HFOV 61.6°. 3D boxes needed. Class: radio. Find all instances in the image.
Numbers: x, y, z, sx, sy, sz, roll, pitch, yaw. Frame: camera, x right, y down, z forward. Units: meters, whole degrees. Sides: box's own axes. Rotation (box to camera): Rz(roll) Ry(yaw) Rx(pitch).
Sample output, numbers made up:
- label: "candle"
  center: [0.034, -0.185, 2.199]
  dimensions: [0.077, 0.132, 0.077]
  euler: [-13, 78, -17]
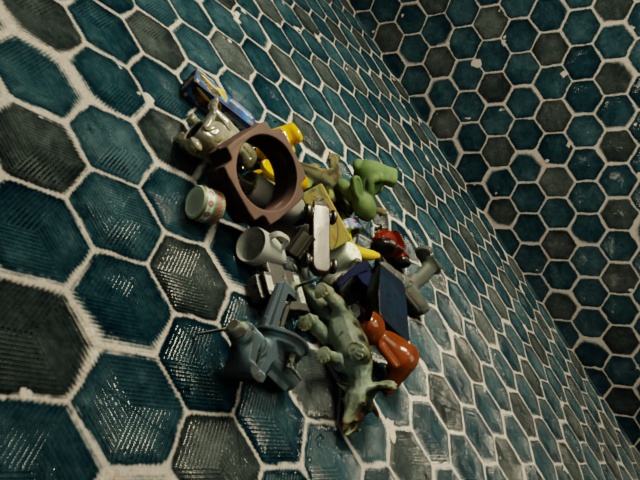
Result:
- label: "radio"
  center: [0.180, 0.183, 1.507]
  dimensions: [0.131, 0.073, 0.230]
  euler: [40, 30, -25]

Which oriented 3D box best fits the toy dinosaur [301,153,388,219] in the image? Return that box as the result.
- label: "toy dinosaur"
  center: [0.024, -0.159, 1.592]
  dimensions: [0.471, 0.105, 0.199]
  euler: [26, 44, -27]

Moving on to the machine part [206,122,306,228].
- label: "machine part"
  center: [-0.141, -0.143, 1.200]
  dimensions: [0.201, 0.087, 0.200]
  euler: [-44, 115, -36]

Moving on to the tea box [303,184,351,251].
- label: "tea box"
  center: [0.009, -0.060, 1.440]
  dimensions: [0.169, 0.068, 0.098]
  euler: [63, -8, -7]

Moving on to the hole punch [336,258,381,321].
- label: "hole punch"
  center: [0.096, 0.118, 1.304]
  dimensions: [0.142, 0.092, 0.116]
  euler: [82, 25, -43]

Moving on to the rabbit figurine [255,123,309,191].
- label: "rabbit figurine"
  center: [-0.097, -0.198, 1.389]
  dimensions: [0.162, 0.122, 0.173]
  euler: [-24, 82, -39]

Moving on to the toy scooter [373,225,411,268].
- label: "toy scooter"
  center: [0.231, 0.006, 1.766]
  dimensions: [0.183, 0.075, 0.135]
  euler: [35, 36, -40]

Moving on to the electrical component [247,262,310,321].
- label: "electrical component"
  center: [-0.095, 0.112, 1.170]
  dimensions: [0.134, 0.058, 0.115]
  euler: [19, 43, -48]

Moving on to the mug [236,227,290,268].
- label: "mug"
  center: [-0.115, 0.018, 1.195]
  dimensions: [0.107, 0.109, 0.081]
  euler: [35, 25, -55]

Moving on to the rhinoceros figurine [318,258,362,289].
- label: "rhinoceros figurine"
  center: [0.084, 0.110, 1.399]
  dimensions: [0.190, 0.112, 0.073]
  euler: [4, 30, -41]

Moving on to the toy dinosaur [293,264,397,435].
- label: "toy dinosaur"
  center: [0.053, 0.228, 1.227]
  dimensions: [0.192, 0.131, 0.405]
  euler: [50, 14, -46]

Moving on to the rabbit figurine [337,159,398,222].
- label: "rabbit figurine"
  center: [0.135, -0.142, 1.545]
  dimensions: [0.159, 0.121, 0.170]
  euler: [26, 66, -34]

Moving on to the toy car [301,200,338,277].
- label: "toy car"
  center: [-0.003, -0.004, 1.326]
  dimensions: [0.089, 0.053, 0.202]
  euler: [10, 61, -21]

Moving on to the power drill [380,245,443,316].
- label: "power drill"
  center: [0.293, 0.106, 1.692]
  dimensions: [0.231, 0.086, 0.207]
  euler: [55, 49, -16]

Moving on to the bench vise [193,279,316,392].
- label: "bench vise"
  center: [-0.095, 0.169, 1.023]
  dimensions: [0.223, 0.129, 0.240]
  euler: [46, 47, -33]

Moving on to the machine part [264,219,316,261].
- label: "machine part"
  center: [-0.087, -0.012, 1.267]
  dimensions: [0.139, 0.084, 0.039]
  euler: [34, -14, 8]

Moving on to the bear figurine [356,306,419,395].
- label: "bear figurine"
  center: [0.148, 0.268, 1.352]
  dimensions: [0.196, 0.132, 0.120]
  euler: [36, 28, 0]

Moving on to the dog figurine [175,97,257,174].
- label: "dog figurine"
  center: [-0.224, -0.207, 1.252]
  dimensions: [0.190, 0.121, 0.172]
  euler: [47, 41, -32]

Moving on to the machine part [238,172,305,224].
- label: "machine part"
  center: [-0.120, -0.102, 1.334]
  dimensions: [0.243, 0.079, 0.079]
  euler: [27, 40, -43]

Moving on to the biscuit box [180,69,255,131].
- label: "biscuit box"
  center: [-0.259, -0.345, 1.387]
  dimensions: [0.202, 0.063, 0.059]
  euler: [35, 36, -33]
